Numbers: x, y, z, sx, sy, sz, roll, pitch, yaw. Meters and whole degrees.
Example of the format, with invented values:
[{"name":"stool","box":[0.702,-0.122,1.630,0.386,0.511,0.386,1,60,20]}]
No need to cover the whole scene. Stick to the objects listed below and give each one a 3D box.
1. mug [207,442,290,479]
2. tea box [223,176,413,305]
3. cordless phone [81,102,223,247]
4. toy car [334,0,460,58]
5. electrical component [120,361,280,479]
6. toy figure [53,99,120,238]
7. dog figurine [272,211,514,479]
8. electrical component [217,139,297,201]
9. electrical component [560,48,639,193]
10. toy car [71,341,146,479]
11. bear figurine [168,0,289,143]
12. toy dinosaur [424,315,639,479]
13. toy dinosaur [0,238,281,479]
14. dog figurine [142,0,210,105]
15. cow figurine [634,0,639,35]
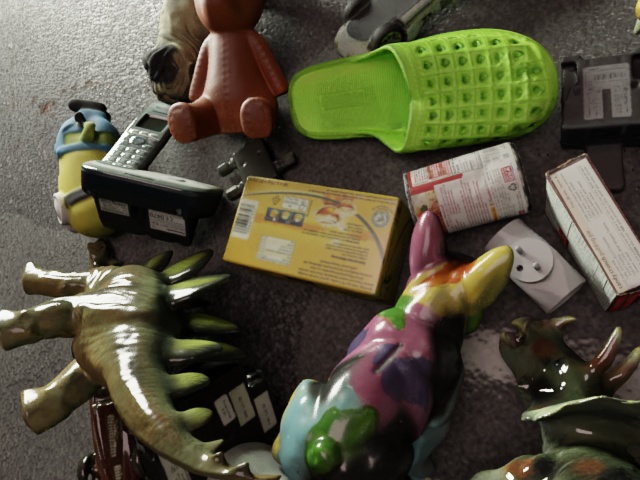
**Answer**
[{"name":"mug","box":[-0.034,0.220,0.421,0.109,0.107,0.081,44,71,-8]},{"name":"tea box","box":[-0.001,-0.002,0.544,0.170,0.068,0.098,13,81,24]},{"name":"cordless phone","box":[-0.176,-0.093,0.637,0.147,0.088,0.184,13,49,4]},{"name":"toy car","box":[0.103,-0.265,0.584,0.202,0.056,0.074,-40,58,6]},{"name":"electrical component","box":[-0.101,0.175,0.496,0.058,0.134,0.114,5,114,48]},{"name":"toy figure","box":[-0.287,-0.091,0.678,0.089,0.082,0.180,-12,69,21]},{"name":"dog figurine","box":[0.069,0.088,0.437,0.109,0.191,0.219,27,102,32]},{"name":"electrical component","box":[-0.073,-0.086,0.622,0.094,0.021,0.063,-28,66,13]},{"name":"electrical component","box":[0.254,-0.106,0.483,0.075,0.047,0.119,3,75,24]},{"name":"toy car","box":[-0.231,0.180,0.596,0.089,0.053,0.202,-16,69,14]},{"name":"bear figurine","box":[-0.098,-0.212,0.580,0.120,0.132,0.195,1,110,9]},{"name":"toy dinosaur","box":[0.149,0.193,0.308,0.131,0.405,0.192,48,118,-3]},{"name":"toy dinosaur","box":[-0.174,0.080,0.490,0.198,0.104,0.472,-17,27,-18]},{"name":"dog figurine","box":[-0.132,-0.267,0.667,0.172,0.121,0.190,-5,88,24]},{"name":"cow figurine","box":[0.328,-0.180,0.465,0.098,0.068,0.167,-39,64,15]}]
